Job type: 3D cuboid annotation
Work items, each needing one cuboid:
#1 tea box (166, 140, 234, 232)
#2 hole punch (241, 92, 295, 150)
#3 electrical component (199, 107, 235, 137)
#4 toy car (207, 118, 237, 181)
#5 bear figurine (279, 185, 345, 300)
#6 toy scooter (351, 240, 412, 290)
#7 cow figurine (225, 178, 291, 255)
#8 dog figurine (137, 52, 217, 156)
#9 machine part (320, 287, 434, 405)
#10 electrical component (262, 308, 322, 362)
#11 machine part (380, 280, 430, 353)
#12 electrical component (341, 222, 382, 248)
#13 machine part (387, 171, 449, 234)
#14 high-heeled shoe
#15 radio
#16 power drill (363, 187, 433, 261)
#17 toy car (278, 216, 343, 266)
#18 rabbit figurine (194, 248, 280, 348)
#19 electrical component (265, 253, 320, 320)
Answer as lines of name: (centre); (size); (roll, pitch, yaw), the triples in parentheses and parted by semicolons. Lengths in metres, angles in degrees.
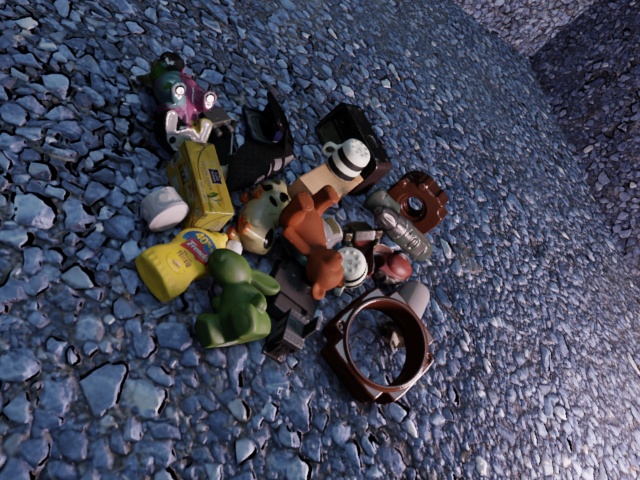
tea box: (-0.238, -0.099, 1.055); (0.068, 0.098, 0.169); (0, 62, -42)
hole punch: (-0.127, -0.283, 1.328); (0.115, 0.092, 0.142); (43, 24, -62)
electrical component: (-0.230, -0.264, 1.169); (0.063, 0.021, 0.094); (-26, 74, -45)
toy car: (-0.229, -0.213, 1.188); (0.073, 0.056, 0.202); (17, 48, -26)
bear figurine: (0.000, 0.008, 1.074); (0.120, 0.132, 0.196); (-17, 74, -46)
toy scooter: (0.143, 0.063, 1.301); (0.184, 0.075, 0.135); (33, 41, -14)
cow figurine: (-0.112, -0.054, 1.140); (0.127, 0.086, 0.195); (45, 45, -34)
dog figurine: (-0.316, -0.292, 1.140); (0.108, 0.191, 0.219); (0, 26, -40)
machine part: (0.119, 0.215, 1.099); (0.201, 0.087, 0.201); (-36, 87, -29)
electrical component: (-0.052, 0.171, 1.000); (0.047, 0.119, 0.075); (34, 45, -18)
machine part: (0.201, 0.172, 1.267); (0.079, 0.079, 0.243); (46, 40, -5)
electrical component: (0.094, -0.009, 1.265); (0.102, 0.045, 0.078); (-8, 23, -23)
machine part: (0.258, -0.096, 1.462); (0.179, 0.179, 0.056); (49, 43, -1)
high-heeled shoe: (-0.138, -0.155, 1.206); (0.086, 0.145, 0.249); (37, 56, 9)
radio: (0.089, -0.248, 1.450); (0.073, 0.131, 0.229); (-8, 66, -47)
power drill: (0.184, -0.054, 1.350); (0.231, 0.086, 0.207); (38, 8, -32)
toy car: (-0.002, -0.004, 1.197); (0.161, 0.103, 0.109); (-15, 72, -46)
rabbit figurine: (-0.141, 0.094, 0.964); (0.159, 0.121, 0.170); (6, 66, -56)
electrical component: (-0.058, 0.108, 1.092); (0.115, 0.058, 0.134); (37, 41, -13)
